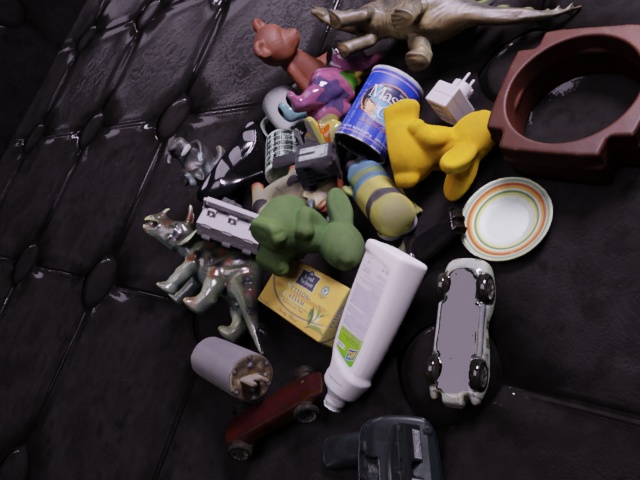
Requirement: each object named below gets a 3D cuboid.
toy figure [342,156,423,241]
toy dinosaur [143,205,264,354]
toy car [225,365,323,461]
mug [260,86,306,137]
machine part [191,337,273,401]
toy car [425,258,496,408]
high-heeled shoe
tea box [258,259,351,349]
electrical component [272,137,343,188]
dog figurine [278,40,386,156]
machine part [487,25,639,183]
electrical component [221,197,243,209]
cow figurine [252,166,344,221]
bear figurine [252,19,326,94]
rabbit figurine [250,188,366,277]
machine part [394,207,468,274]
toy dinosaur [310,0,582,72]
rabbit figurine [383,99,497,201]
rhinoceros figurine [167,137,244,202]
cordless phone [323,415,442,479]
[{"bbox_3d":[0.092,-0.073,0.883,0.082,0.089,0.180,-45,48,19],"label":"toy figure"},{"bbox_3d":[-0.185,0.063,1.022,0.405,0.131,0.192,25,71,35],"label":"toy dinosaur"},{"bbox_3d":[-0.070,0.273,0.845,0.202,0.053,0.089,-34,28,18],"label":"toy car"},{"bbox_3d":[-0.076,-0.255,1.135,0.109,0.080,0.107,-37,56,11],"label":"mug"},{"bbox_3d":[-0.152,0.213,0.905,0.243,0.079,0.079,0,65,57],"label":"machine part"},{"bbox_3d":[0.190,0.120,0.716,0.074,0.056,0.201,-2,66,32],"label":"toy car"},{"bbox_3d":[-0.183,-0.165,1.133,0.145,0.086,0.249,-20,36,9],"label":"high-heeled shoe"},{"bbox_3d":[-0.013,0.100,0.886,0.170,0.068,0.098,24,82,46],"label":"tea box"},{"bbox_3d":[-0.021,-0.132,0.943,0.119,0.047,0.075,-14,41,12],"label":"electrical component"},{"bbox_3d":[0.042,-0.274,1.031,0.219,0.191,0.108,-35,2,-12],"label":"dog figurine"},{"bbox_3d":[0.352,-0.184,0.735,0.201,0.087,0.201,15,75,43],"label":"machine part"},{"bbox_3d":[-0.175,-0.052,1.038,0.021,0.094,0.063,-58,-6,-41],"label":"electrical component"},{"bbox_3d":[-0.043,-0.076,1.001,0.195,0.085,0.127,-21,50,28],"label":"cow figurine"},{"bbox_3d":[-0.040,-0.380,1.095,0.132,0.195,0.120,-25,49,26],"label":"bear figurine"},{"bbox_3d":[-0.002,-0.003,0.861,0.170,0.121,0.159,19,44,19],"label":"rabbit figurine"},{"bbox_3d":[0.162,0.006,0.807,0.139,0.039,0.084,-44,35,34],"label":"machine part"},{"bbox_3d":[0.186,-0.388,0.936,0.472,0.104,0.198,20,53,30],"label":"toy dinosaur"},{"bbox_3d":[0.193,-0.149,0.829,0.173,0.121,0.162,-12,50,13],"label":"rabbit figurine"},{"bbox_3d":[-0.244,-0.142,1.139,0.073,0.190,0.112,-9,42,40],"label":"rhinoceros figurine"},{"bbox_3d":[0.066,0.312,0.706,0.184,0.088,0.146,-28,51,40],"label":"cordless phone"}]
